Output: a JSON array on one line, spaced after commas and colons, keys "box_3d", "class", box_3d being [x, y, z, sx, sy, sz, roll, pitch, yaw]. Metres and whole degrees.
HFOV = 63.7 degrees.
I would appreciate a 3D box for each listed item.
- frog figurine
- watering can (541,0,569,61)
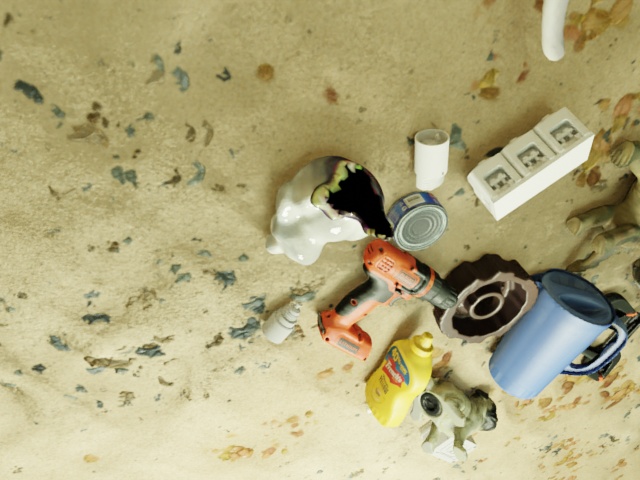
[{"box_3d": [0.002, -0.033, 0.664, 0.137, 0.124, 0.157, 6, 161, -34], "class": "frog figurine"}, {"box_3d": [0.237, -0.355, 0.477, 0.223, 0.106, 0.342, -38, 129, 10], "class": "watering can"}]
